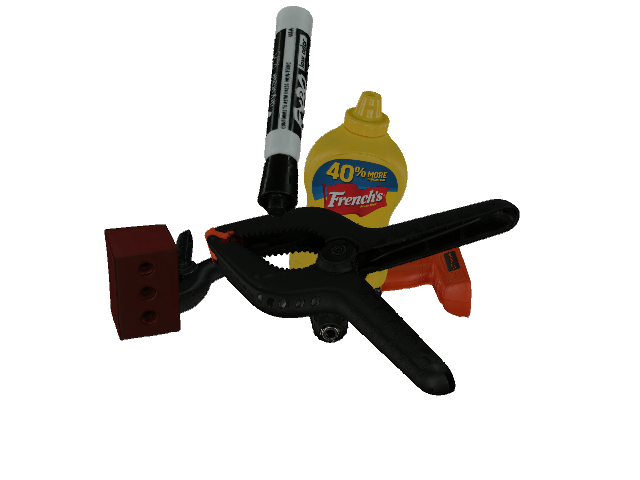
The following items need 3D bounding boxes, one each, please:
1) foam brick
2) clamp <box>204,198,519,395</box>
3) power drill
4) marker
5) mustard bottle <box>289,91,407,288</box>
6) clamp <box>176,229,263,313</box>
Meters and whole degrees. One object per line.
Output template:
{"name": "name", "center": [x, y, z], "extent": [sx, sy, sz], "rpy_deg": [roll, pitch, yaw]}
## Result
{"name": "foam brick", "center": [-0.146, 0.033, 0.876], "extent": [0.053, 0.078, 0.051], "rpy_deg": [-8, 27, -16]}
{"name": "clamp", "center": [0.023, 0.013, 0.718], "extent": [0.210, 0.036, 0.164], "rpy_deg": [15, 48, 27]}
{"name": "power drill", "center": [0.076, 0.056, 1.230], "extent": [0.187, 0.057, 0.184], "rpy_deg": [-2, 28, -1]}
{"name": "marker", "center": [-0.017, -0.064, 0.524], "extent": [0.020, 0.121, 0.020], "rpy_deg": [3, -31, 1]}
{"name": "mustard bottle", "center": [0.031, -0.048, 1.000], "extent": [0.096, 0.192, 0.058], "rpy_deg": [9, 28, -3]}
{"name": "clamp", "center": [-0.142, 0.040, 1.221], "extent": [0.120, 0.039, 0.171], "rpy_deg": [-2, 32, 26]}
